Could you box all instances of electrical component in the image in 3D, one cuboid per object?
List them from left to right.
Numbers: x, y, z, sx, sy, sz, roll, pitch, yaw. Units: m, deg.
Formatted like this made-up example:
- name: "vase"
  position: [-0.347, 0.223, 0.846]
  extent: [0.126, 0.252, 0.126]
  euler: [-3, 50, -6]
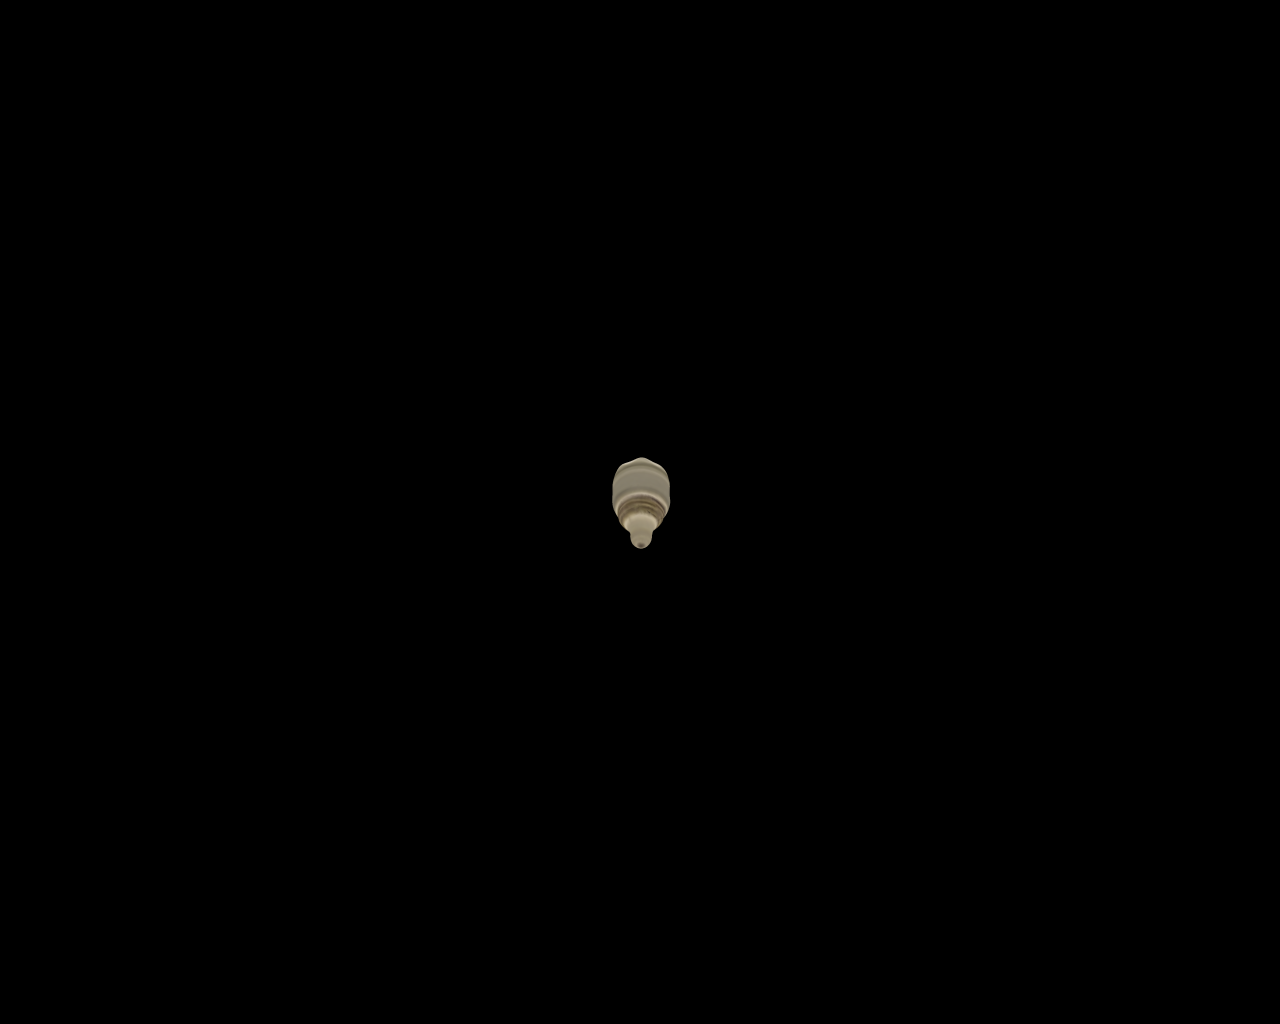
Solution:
- name: "electrical component"
  position: [0.001, -0.003, 0.650]
  extent: [0.035, 0.061, 0.035]
  euler: [0, -42, 0]
